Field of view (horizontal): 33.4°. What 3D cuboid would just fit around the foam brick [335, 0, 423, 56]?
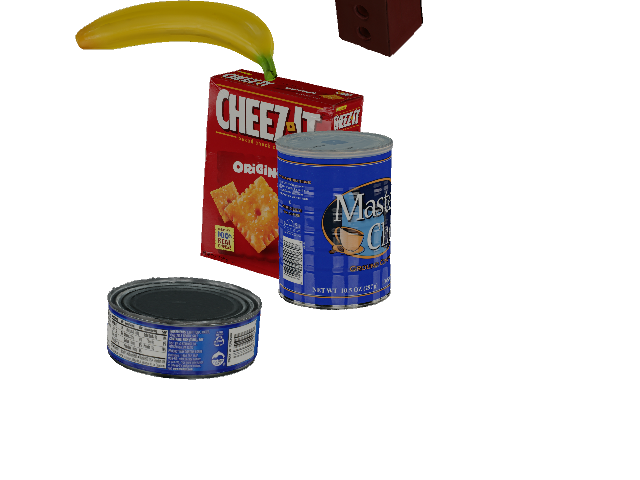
[{"bbox_3d":[0.046,-0.196,0.848,0.053,0.051,0.078,25,-31,26],"label":"foam brick"}]

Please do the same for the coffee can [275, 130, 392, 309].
[{"bbox_3d":[0.012,-0.021,0.950,0.103,0.140,0.103,0,15,0],"label":"coffee can"}]

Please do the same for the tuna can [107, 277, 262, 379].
[{"bbox_3d":[-0.076,0.048,0.598,0.086,0.034,0.086,4,13,-1],"label":"tuna can"}]

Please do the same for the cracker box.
[{"bbox_3d":[-0.048,-0.068,1.185,0.164,0.214,0.072,16,24,27],"label":"cracker box"}]

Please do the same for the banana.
[{"bbox_3d":[-0.122,-0.188,0.959,0.198,0.037,0.069,11,47,17],"label":"banana"}]
